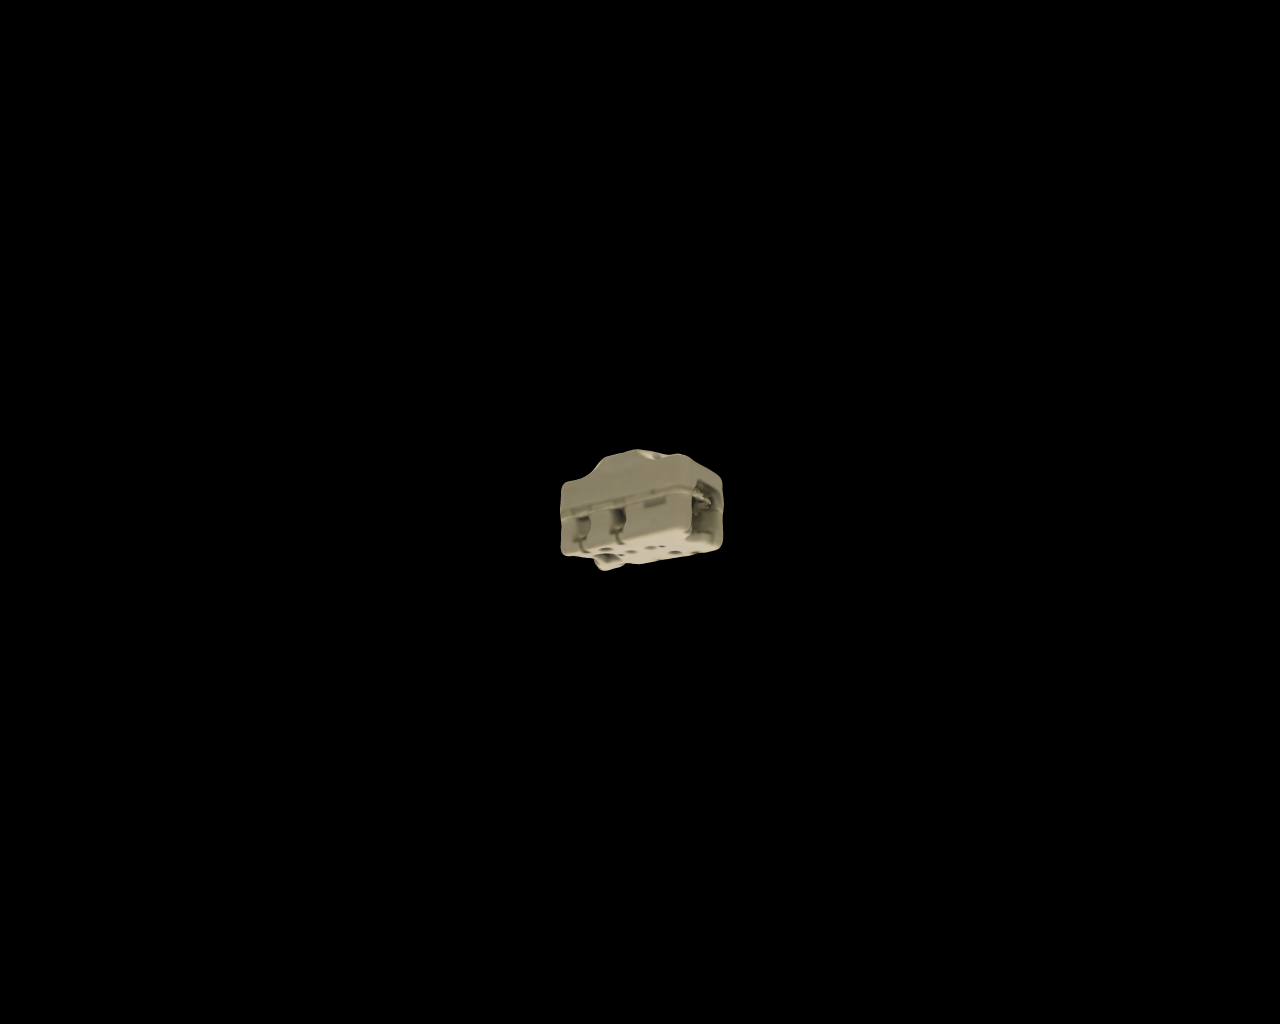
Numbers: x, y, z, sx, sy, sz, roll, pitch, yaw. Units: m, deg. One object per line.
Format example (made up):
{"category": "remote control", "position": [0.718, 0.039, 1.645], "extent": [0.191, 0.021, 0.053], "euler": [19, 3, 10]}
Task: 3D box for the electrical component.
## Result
{"category": "electrical component", "position": [0.001, -0.003, 0.650], "extent": [0.089, 0.056, 0.050], "euler": [-12, -23, 31]}
